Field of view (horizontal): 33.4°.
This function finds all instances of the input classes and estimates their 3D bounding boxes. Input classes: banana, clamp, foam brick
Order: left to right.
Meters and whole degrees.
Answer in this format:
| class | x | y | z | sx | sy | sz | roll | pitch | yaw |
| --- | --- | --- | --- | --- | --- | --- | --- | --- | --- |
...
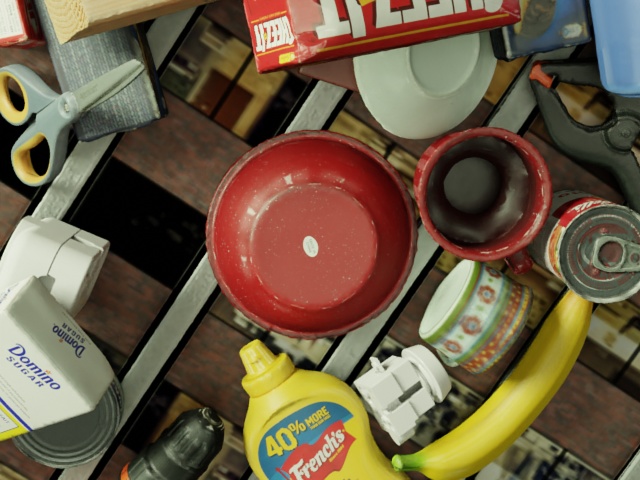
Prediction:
| class | x | y | z | sx | sy | sz | roll | pitch | yaw |
| --- | --- | --- | --- | --- | --- | --- | --- | --- | --- |
| foam brick | 0.020 | -0.148 | 0.762 | 0.053 | 0.051 | 0.078 | 19 | 97 | -6 |
| banana | 0.143 | 0.119 | 0.806 | 0.198 | 0.037 | 0.069 | -45 | 142 | -2 |
| clamp | 0.223 | -0.070 | 0.783 | 0.171 | 0.039 | 0.120 | 26 | 103 | 6 |

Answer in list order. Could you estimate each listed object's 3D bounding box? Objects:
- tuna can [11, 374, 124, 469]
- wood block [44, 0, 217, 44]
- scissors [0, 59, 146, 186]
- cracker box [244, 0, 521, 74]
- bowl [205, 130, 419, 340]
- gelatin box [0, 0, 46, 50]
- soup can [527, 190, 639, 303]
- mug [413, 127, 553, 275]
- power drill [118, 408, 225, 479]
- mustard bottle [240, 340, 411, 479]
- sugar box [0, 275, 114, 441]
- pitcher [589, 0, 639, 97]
| class | x | y | z | sx | sy | sz | roll | pitch | yaw |
| --- | --- | --- | --- | --- | --- | --- | --- | --- | --- |
| tuna can | -0.192 | 0.127 | 0.808 | 0.086 | 0.034 | 0.086 | 0 | 99 | -2 |
| wood block | -0.078 | -0.203 | 0.694 | 0.205 | 0.090 | 0.091 | -22 | 100 | -22 |
| scissors | -0.177 | -0.103 | 0.716 | 0.016 | 0.202 | 0.096 | -23 | 80 | -39 |
| cracker box | 0.026 | -0.223 | 0.650 | 0.164 | 0.072 | 0.214 | -15 | 99 | -23 |
| bowl | -0.005 | 0.001 | 0.784 | 0.162 | 0.055 | 0.162 | 0 | 99 | -2 |
| gelatin box | -0.217 | -0.178 | 0.738 | 0.030 | 0.073 | 0.089 | -13 | 99 | 0 |
| soup can | 0.191 | 0.002 | 0.765 | 0.068 | 0.102 | 0.068 | 0 | 99 | -2 |
| mug | 0.118 | -0.027 | 0.769 | 0.093 | 0.081 | 0.117 | -34 | 99 | 4 |
| power drill | -0.082 | 0.238 | 0.798 | 0.187 | 0.057 | 0.185 | 41 | 110 | 3 |
| mustard bottle | -0.002 | 0.158 | 0.808 | 0.096 | 0.058 | 0.191 | -32 | 98 | 3 |
| sugar box | -0.234 | 0.093 | 0.738 | 0.176 | 0.048 | 0.093 | -22 | 115 | 30 |
| pitcher | 0.232 | -0.219 | 0.674 | 0.145 | 0.149 | 0.243 | -9 | 102 | 0 |
